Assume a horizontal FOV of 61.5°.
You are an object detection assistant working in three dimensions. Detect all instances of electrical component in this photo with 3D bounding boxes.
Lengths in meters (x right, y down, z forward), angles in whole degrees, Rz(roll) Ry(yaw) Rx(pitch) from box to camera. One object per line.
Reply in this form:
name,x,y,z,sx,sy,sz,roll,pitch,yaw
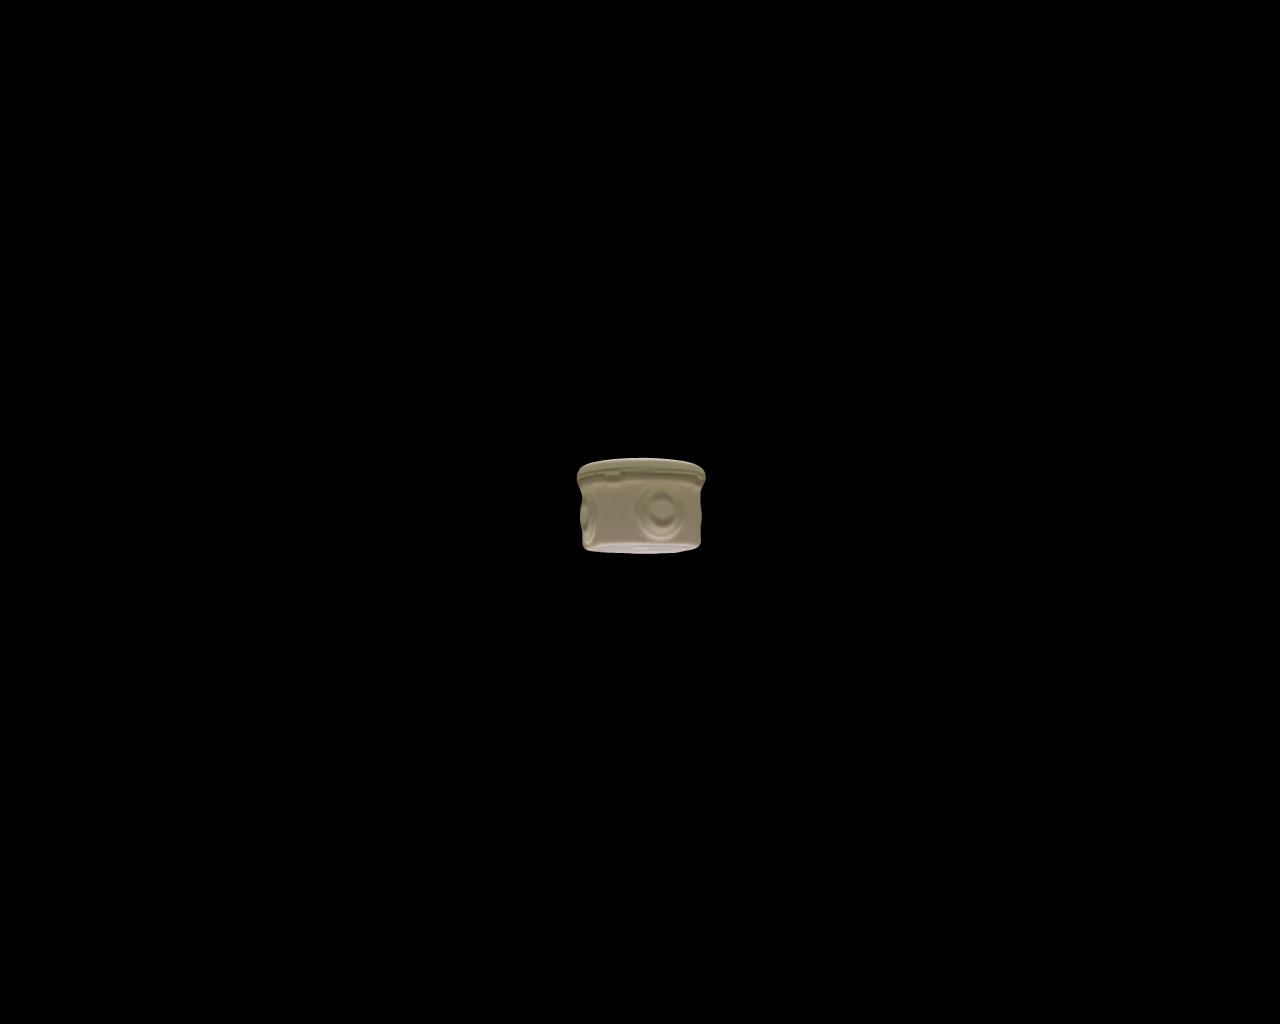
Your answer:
electrical component,0.001,-0.003,0.650,0.080,0.051,0.080,0,-7,0
